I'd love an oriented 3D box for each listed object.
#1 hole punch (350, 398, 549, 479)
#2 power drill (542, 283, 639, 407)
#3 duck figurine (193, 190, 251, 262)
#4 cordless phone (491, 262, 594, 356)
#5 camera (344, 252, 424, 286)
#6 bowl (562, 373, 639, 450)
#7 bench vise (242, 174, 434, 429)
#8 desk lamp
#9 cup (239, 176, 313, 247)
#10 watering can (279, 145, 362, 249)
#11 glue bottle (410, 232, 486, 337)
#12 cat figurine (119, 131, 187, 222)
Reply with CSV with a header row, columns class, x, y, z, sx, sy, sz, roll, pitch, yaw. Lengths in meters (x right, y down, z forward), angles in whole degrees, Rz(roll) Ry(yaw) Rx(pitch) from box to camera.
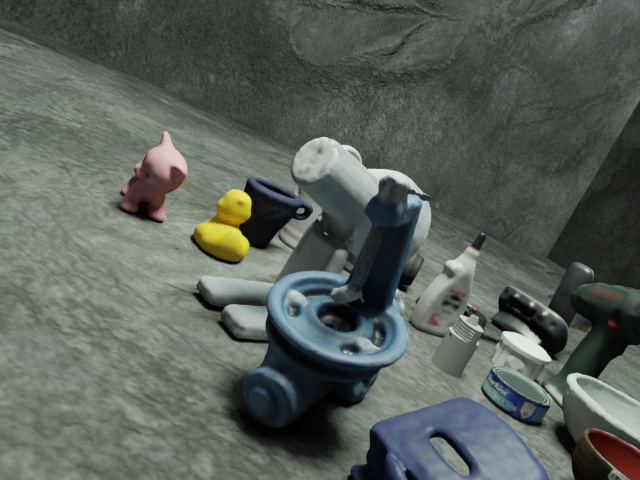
class,x,y,z,sx,sy,sz,roll,pitch,yaw
hole punch,0.091,0.170,0.411,0.101,0.091,0.108,18,15,-33
power drill,0.425,0.162,0.837,0.076,0.208,0.229,23,13,-13
duck figurine,-0.123,-0.026,0.782,0.078,0.086,0.104,21,14,-24
cordless phone,0.431,0.113,1.101,0.094,0.185,0.147,13,18,-45
camera,0.120,0.022,1.041,0.136,0.101,0.143,28,13,8
bowl,0.366,0.242,0.704,0.167,0.075,0.167,25,13,-6
bench vise,0.030,0.043,0.504,0.121,0.219,0.208,28,13,6
desk lamp,0.006,0.002,0.634,0.204,0.213,0.117,12,19,-47
cup,-0.076,-0.035,0.892,0.118,0.095,0.091,19,14,-28
watering can,0.020,-0.067,0.985,0.172,0.194,0.101,31,13,20
glue bottle,0.206,0.065,0.874,0.078,0.173,0.037,18,15,-33
cat figurine,-0.221,-0.092,0.781,0.067,0.118,0.127,20,14,-25
